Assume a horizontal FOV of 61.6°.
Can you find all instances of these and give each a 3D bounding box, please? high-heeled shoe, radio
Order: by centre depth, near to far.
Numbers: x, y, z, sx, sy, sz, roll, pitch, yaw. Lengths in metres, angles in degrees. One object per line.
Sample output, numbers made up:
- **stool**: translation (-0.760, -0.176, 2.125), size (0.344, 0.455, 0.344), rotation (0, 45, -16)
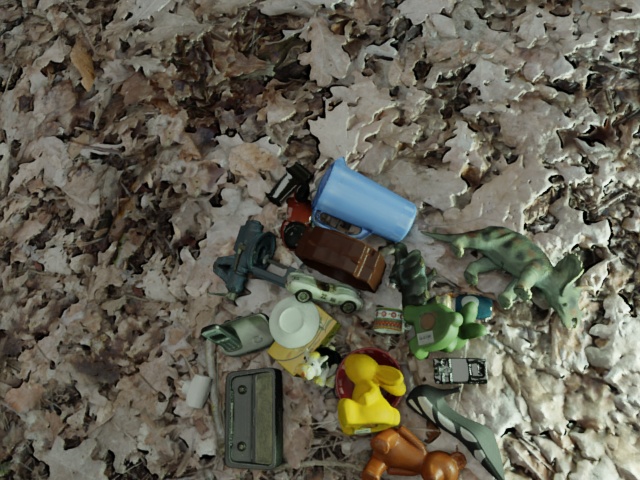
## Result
- **high-heeled shoe**: translation (0.296, 0.433, 1.197), size (0.145, 0.086, 0.248), rotation (-31, 81, 33)
- **radio**: translation (-0.160, 0.428, 1.298), size (0.131, 0.073, 0.229), rotation (-5, 72, 12)

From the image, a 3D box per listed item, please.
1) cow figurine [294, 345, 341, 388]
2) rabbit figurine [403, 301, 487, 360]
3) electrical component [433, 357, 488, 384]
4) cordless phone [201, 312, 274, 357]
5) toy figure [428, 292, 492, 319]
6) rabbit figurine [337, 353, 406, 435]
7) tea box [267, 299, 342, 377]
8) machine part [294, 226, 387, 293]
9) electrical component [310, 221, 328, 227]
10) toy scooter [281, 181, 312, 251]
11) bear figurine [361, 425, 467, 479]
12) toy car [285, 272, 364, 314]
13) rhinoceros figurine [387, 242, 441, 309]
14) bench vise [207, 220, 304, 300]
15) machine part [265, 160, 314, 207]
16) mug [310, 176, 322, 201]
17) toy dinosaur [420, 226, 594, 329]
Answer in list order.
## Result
- **cow figurine**: translation (0.002, 0.288, 1.253), size (0.068, 0.167, 0.098), rotation (21, 81, 24)
- **rabbit figurine**: translation (0.286, 0.195, 1.207), size (0.159, 0.170, 0.121), rotation (-29, 57, 23)
- **electrical component**: translation (0.311, 0.291, 1.193), size (0.115, 0.134, 0.058), rotation (-2, 75, 15)
- **cordless phone**: translation (-0.201, 0.219, 1.315), size (0.147, 0.184, 0.089), rotation (-18, 66, 8)
- **toy figure**: translation (0.328, 0.154, 1.276), size (0.155, 0.057, 0.064), rotation (3, 35, 16)
- **rabbit figurine**: translation (0.107, 0.327, 1.188), size (0.162, 0.121, 0.173), rotation (-15, 52, 6)
- **tea box**: translation (-0.037, 0.243, 1.329), size (0.098, 0.068, 0.169), rotation (35, 85, 21)
- **machine part**: translation (0.053, 0.045, 1.297), size (0.202, 0.200, 0.087), rotation (22, 79, 19)
- **electrical component**: translation (-0.003, -0.004, 1.422), size (0.063, 0.021, 0.094), rotation (-5, 71, 12)
- **toy scooter**: translation (-0.062, -0.064, 1.414), size (0.075, 0.135, 0.183), rotation (9, 93, -10)
- **bear figurine**: translation (0.207, 0.491, 1.166), size (0.196, 0.132, 0.120), rotation (22, 105, 23)
- **toy car**: translation (0.013, 0.127, 1.315), size (0.202, 0.073, 0.056), rotation (14, 111, -11)
- **rhinoceros figurine**: translation (0.220, 0.091, 1.296), size (0.112, 0.073, 0.190), rotation (-31, 54, 32)
- **bench vise**: translation (-0.156, 0.071, 1.388), size (0.241, 0.128, 0.223), rotation (20, 81, 23)
- **machine part**: translation (-0.086, -0.152, 1.481), size (0.139, 0.039, 0.084), rotation (-43, 73, -3)
- **mug**: translation (0.033, -0.116, 1.418), size (0.109, 0.080, 0.107), rotation (-27, 77, -4)
- **toy dinosaur**: translation (0.443, 0.040, 1.255), size (0.192, 0.131, 0.405), rotation (-32, 57, -22)
